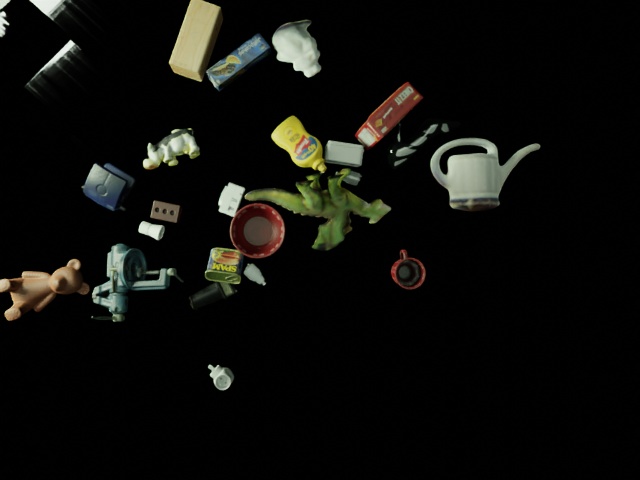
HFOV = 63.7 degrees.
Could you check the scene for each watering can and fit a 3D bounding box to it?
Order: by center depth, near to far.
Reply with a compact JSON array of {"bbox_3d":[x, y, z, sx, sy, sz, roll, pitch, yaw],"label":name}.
[{"bbox_3d":[0.510,-0.200,1.572,0.348,0.104,0.225,-1,89,-4],"label":"watering can"}]

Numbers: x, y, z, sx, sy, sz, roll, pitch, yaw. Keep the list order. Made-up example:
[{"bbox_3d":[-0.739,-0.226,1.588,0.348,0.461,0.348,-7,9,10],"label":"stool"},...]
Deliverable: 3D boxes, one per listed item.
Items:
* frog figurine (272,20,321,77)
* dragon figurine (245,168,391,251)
[{"bbox_3d":[-0.069,-0.563,1.540,0.137,0.124,0.158,-10,99,27],"label":"frog figurine"},{"bbox_3d":[0.005,-0.076,1.506,0.411,0.124,0.239,-13,109,-6],"label":"dragon figurine"}]
